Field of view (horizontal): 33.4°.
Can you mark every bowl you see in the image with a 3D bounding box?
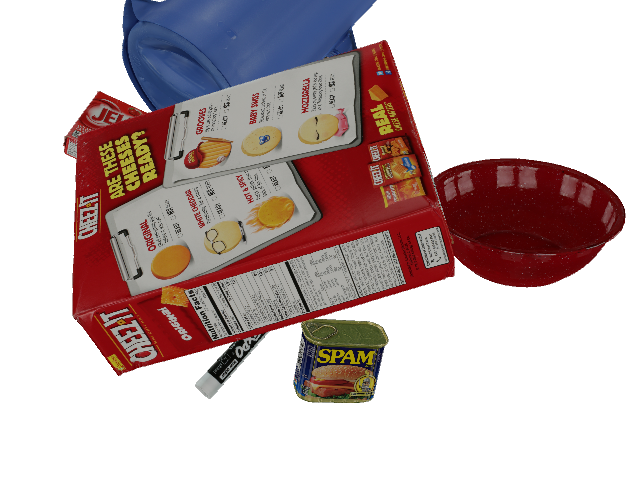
[{"bbox_3d":[0.163,-0.009,0.873,0.162,0.055,0.162,1,31,-1],"label":"bowl"}]

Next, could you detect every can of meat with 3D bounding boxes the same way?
[{"bbox_3d":[0.022,0.144,1.265,0.102,0.084,0.057,4,24,-14],"label":"can of meat"}]

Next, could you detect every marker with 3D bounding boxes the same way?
[{"bbox_3d":[-0.065,0.091,0.956,0.020,0.121,0.020,37,-19,15],"label":"marker"}]

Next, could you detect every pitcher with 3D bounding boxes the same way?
[{"bbox_3d":[-0.035,-0.185,0.905,0.145,0.149,0.242,25,58,31],"label":"pitcher"}]

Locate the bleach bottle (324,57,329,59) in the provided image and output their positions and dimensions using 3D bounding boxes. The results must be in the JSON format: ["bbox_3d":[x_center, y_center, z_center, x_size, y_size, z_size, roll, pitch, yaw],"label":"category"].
[{"bbox_3d":[-0.011,-0.085,1.100,0.102,0.251,0.068,0,25,2],"label":"bleach bottle"}]

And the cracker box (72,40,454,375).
[{"bbox_3d":[-0.039,-0.023,0.655,0.214,0.164,0.072,-17,-46,6],"label":"cracker box"}]

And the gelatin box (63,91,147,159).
[{"bbox_3d":[-0.194,-0.099,1.040,0.089,0.073,0.030,25,-42,-2],"label":"gelatin box"}]
